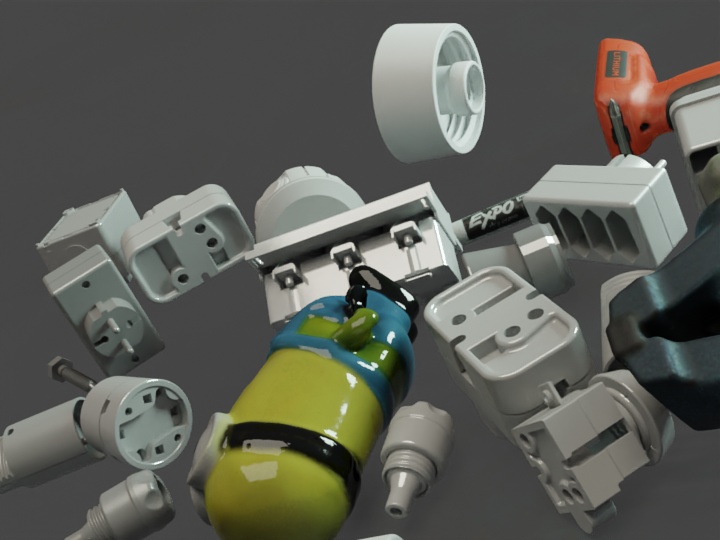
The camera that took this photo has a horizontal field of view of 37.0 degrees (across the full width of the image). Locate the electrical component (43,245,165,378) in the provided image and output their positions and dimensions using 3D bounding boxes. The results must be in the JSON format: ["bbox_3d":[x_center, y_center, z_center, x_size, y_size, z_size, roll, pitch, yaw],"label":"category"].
[{"bbox_3d":[-0.175,0.037,0.753,0.047,0.083,0.076,-34,30,-13],"label":"electrical component"}]

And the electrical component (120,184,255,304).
[{"bbox_3d":[-0.138,-0.023,0.852,0.095,0.053,0.059,-30,29,-6],"label":"electrical component"}]

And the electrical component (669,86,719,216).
[{"bbox_3d":[0.224,-0.045,0.539,0.109,0.108,0.056,-16,33,18],"label":"electrical component"}]

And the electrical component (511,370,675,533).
[{"bbox_3d":[0.108,0.076,0.491,0.055,0.066,0.048,-28,-7,-20],"label":"electrical component"}]

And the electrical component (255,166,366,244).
[{"bbox_3d":[-0.035,-0.031,0.757,0.080,0.080,0.051,-27,24,-2],"label":"electrical component"}]

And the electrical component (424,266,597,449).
[{"bbox_3d":[0.080,0.047,0.555,0.054,0.059,0.095,-30,29,-8],"label":"electrical component"}]

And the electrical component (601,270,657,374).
[{"bbox_3d":[0.145,0.029,0.548,0.043,0.043,0.081,-14,31,21],"label":"electrical component"}]

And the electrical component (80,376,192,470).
[{"bbox_3d":[-0.140,0.093,0.666,0.047,0.055,0.055,3,40,47],"label":"electrical component"}]

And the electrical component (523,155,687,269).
[{"bbox_3d":[0.159,-0.045,0.656,0.076,0.047,0.083,-44,31,-27],"label":"electrical component"}]

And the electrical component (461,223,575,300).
[{"bbox_3d":[0.093,0.001,0.634,0.055,0.045,0.045,-23,29,7],"label":"electrical component"}]

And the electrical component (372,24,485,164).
[{"bbox_3d":[0.061,-0.138,0.828,0.060,0.108,0.108,0,38,29],"label":"electrical component"}]

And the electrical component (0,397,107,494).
[{"bbox_3d":[-0.209,0.116,0.693,0.081,0.043,0.043,-22,29,8],"label":"electrical component"}]

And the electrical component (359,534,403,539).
[{"bbox_3d":[-0.010,0.145,0.488,0.078,0.040,0.040,-15,31,20],"label":"electrical component"}]

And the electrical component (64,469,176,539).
[{"bbox_3d":[-0.137,0.140,0.605,0.061,0.035,0.035,-30,29,-2],"label":"electrical component"}]

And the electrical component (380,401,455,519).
[{"bbox_3d":[0.026,0.098,0.542,0.035,0.035,0.061,-9,35,28],"label":"electrical component"}]

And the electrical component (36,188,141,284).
[{"bbox_3d":[-0.223,-0.022,0.919,0.062,0.061,0.096,-19,22,12],"label":"electrical component"}]

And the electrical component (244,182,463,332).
[{"bbox_3d":[0.000,0.000,0.685,0.121,0.078,0.063,-19,59,14],"label":"electrical component"}]
